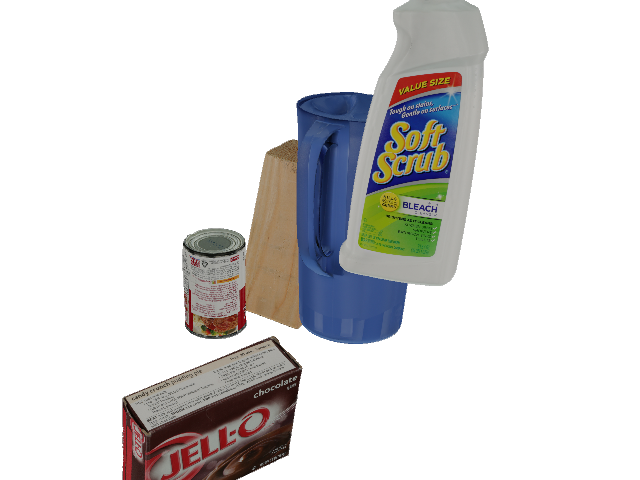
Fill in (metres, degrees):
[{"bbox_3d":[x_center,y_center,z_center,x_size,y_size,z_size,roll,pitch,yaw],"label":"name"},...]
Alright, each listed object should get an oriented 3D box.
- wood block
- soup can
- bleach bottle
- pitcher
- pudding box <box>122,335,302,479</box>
[{"bbox_3d":[-0.032,-0.010,1.330,0.090,0.206,0.090,19,23,15],"label":"wood block"},{"bbox_3d":[-0.114,0.046,1.153,0.068,0.102,0.068,1,25,-1],"label":"soup can"},{"bbox_3d":[0.076,-0.093,0.855,0.103,0.251,0.068,10,22,13],"label":"bleach bottle"},{"bbox_3d":[0.031,-0.021,1.070,0.149,0.243,0.145,-2,20,-15],"label":"pitcher"},{"bbox_3d":[-0.070,0.119,0.680,0.113,0.090,0.039,-22,50,-30],"label":"pudding box"}]
